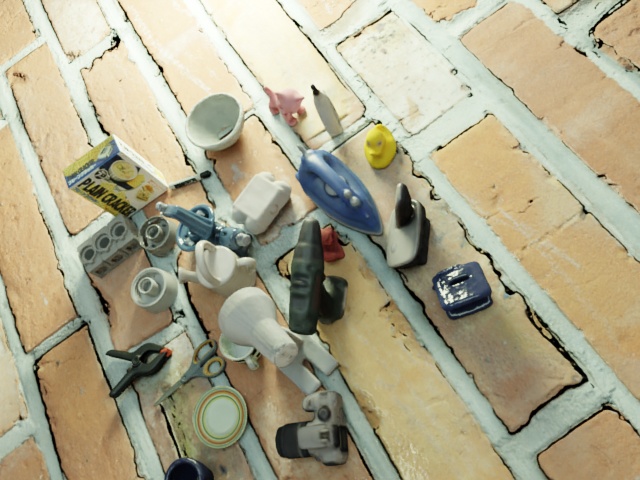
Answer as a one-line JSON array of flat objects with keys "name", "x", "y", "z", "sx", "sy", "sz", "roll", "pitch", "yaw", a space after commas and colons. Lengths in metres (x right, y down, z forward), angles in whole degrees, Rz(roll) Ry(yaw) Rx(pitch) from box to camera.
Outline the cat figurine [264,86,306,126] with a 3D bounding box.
[{"name": "cat figurine", "x": -0.090, "y": -0.351, "z": 1.439, "sx": 0.127, "sy": 0.118, "sz": 0.067, "roll": 34, "pitch": 84, "yaw": 26}]

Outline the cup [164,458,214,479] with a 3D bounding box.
[{"name": "cup", "x": -0.256, "y": 0.510, "z": 1.180, "sx": 0.091, "sy": 0.095, "sz": 0.117, "roll": -28, "pitch": 64, "yaw": 7}]

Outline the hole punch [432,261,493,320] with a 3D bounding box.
[{"name": "hole punch", "x": 0.284, "y": 0.096, "z": 1.157, "sx": 0.108, "sy": 0.091, "sz": 0.101, "roll": -23, "pitch": 64, "yaw": 10}]

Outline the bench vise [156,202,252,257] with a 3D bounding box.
[{"name": "bench vise", "x": -0.264, "y": -0.038, "z": 1.321, "sx": 0.207, "sy": 0.220, "sz": 0.121, "roll": -6, "pitch": 68, "yaw": 17}]

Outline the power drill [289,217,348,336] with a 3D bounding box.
[{"name": "power drill", "x": -0.007, "y": 0.091, "z": 1.191, "sx": 0.075, "sy": 0.209, "sz": 0.230, "roll": 1, "pitch": 71, "yaw": 19}]

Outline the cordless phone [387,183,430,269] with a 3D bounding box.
[{"name": "cordless phone", "x": 0.170, "y": -0.028, "z": 1.189, "sx": 0.094, "sy": 0.185, "sz": 0.147, "roll": -3, "pitch": 69, "yaw": 18}]

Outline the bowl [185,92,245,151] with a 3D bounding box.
[{"name": "bowl", "x": -0.264, "y": -0.297, "z": 1.501, "sx": 0.167, "sy": 0.075, "sz": 0.167, "roll": -6, "pitch": 68, "yaw": 16}]

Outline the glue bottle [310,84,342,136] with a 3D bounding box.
[{"name": "glue bottle", "x": 0.009, "y": -0.319, "z": 1.362, "sx": 0.037, "sy": 0.173, "sz": 0.078, "roll": -18, "pitch": 65, "yaw": 12}]

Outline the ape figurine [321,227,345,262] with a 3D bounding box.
[{"name": "ape figurine", "x": 0.012, "y": 0.005, "z": 1.283, "sx": 0.076, "sy": 0.092, "sz": 0.078, "roll": 9, "pitch": 73, "yaw": 22}]

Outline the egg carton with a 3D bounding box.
[{"name": "egg carton", "x": -0.141, "y": -0.089, "z": 1.383, "sx": 0.107, "sy": 0.069, "sz": 0.150, "roll": 32, "pitch": 83, "yaw": 26}]

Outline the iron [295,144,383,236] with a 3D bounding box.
[{"name": "iron", "x": 0.042, "y": -0.118, "z": 1.292, "sx": 0.118, "sy": 0.142, "sz": 0.257, "roll": -44, "pitch": 63, "yaw": -1}]

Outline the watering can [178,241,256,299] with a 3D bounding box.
[{"name": "watering can", "x": -0.234, "y": 0.068, "z": 1.285, "sx": 0.173, "sy": 0.194, "sz": 0.100, "roll": -34, "pitch": 63, "yaw": 4}]

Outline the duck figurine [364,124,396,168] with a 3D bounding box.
[{"name": "duck figurine", "x": 0.134, "y": -0.230, "z": 1.335, "sx": 0.077, "sy": 0.086, "sz": 0.104, "roll": 0, "pitch": 70, "yaw": 19}]

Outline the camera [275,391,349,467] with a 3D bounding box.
[{"name": "camera", "x": -0.021, "y": 0.381, "z": 1.147, "sx": 0.136, "sy": 0.101, "sz": 0.143, "roll": -11, "pitch": 67, "yaw": 15}]

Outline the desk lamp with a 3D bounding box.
[{"name": "desk lamp", "x": -0.086, "y": 0.206, "z": 1.172, "sx": 0.202, "sy": 0.214, "sz": 0.118, "roll": 37, "pitch": 85, "yaw": 27}]
